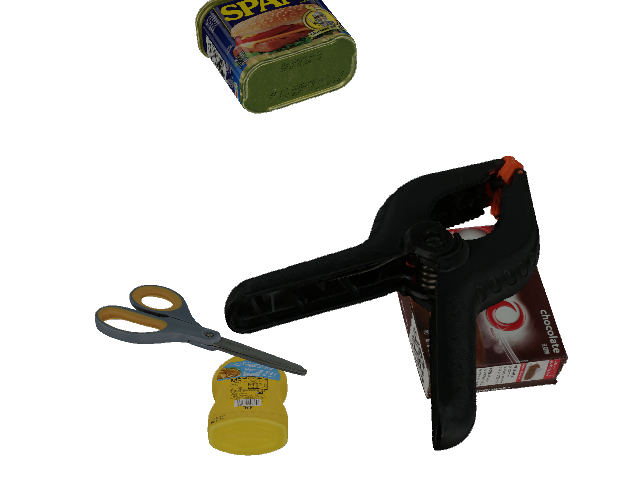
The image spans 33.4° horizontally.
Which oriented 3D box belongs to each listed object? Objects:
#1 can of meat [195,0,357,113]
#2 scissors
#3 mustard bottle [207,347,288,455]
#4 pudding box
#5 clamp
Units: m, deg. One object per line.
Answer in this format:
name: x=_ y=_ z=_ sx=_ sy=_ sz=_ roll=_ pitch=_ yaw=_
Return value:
can of meat: x=-0.033 y=-0.150 z=0.820 sx=0.102 sy=0.084 sz=0.057 roll=-21 pitch=-37 yaw=-17
scissors: x=-0.105 y=0.080 z=0.985 sx=0.202 sy=0.016 sz=0.096 roll=9 pitch=29 yaw=4
mustard bottle: x=-0.090 y=0.192 z=1.346 sx=0.096 sy=0.058 sz=0.191 roll=-2 pitch=26 yaw=-2
pudding box: x=0.100 y=0.044 z=0.696 sx=0.090 sy=0.113 sz=0.039 roll=-6 pitch=-36 yaw=-6
clamp: x=0.055 y=0.020 z=0.485 sx=0.120 sy=0.039 sz=0.171 roll=39 pitch=56 yaw=24
